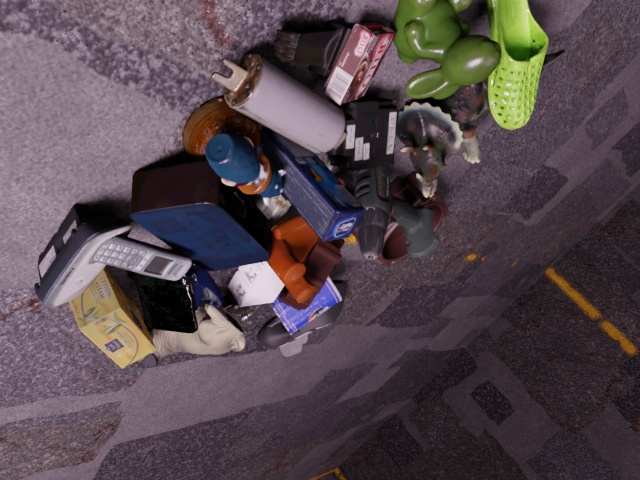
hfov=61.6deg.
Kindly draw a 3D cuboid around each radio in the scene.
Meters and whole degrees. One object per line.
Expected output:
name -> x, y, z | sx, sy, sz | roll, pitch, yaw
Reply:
radio -> -0.167, -0.029, 0.811 | 0.131, 0.073, 0.229 | -10, 155, 15

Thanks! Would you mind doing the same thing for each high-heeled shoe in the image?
high-heeled shoe -> -0.043, 0.183, 1.328 | 0.145, 0.086, 0.249 | -17, -167, 45

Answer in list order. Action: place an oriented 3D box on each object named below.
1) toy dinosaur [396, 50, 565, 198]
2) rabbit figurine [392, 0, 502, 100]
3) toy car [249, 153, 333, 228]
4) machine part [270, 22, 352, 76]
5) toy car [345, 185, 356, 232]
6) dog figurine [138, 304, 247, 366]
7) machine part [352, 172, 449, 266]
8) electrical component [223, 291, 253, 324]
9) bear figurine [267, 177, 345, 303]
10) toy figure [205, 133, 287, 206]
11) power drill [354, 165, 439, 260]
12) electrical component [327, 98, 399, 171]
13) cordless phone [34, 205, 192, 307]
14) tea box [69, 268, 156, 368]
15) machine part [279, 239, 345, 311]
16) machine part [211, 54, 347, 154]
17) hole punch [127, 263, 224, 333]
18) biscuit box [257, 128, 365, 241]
toy dinosaur -> 0.288, -0.263, 1.004 | 0.405, 0.131, 0.192 | -49, 145, 3
rabbit figurine -> 0.182, -0.282, 0.795 | 0.121, 0.170, 0.159 | -10, 139, -40
toy car -> -0.064, -0.083, 0.919 | 0.202, 0.056, 0.073 | -43, 151, 8
machine part -> -0.008, -0.263, 0.738 | 0.139, 0.039, 0.084 | -19, 152, -51
toy car -> 0.054, -0.068, 1.071 | 0.202, 0.053, 0.089 | 14, 119, -46
dog figurine -> -0.247, 0.190, 0.996 | 0.190, 0.173, 0.121 | -45, 140, -2
machine part -> 0.186, -0.041, 1.227 | 0.201, 0.087, 0.201 | -44, 152, 9
electrical component -> -0.182, 0.143, 1.120 | 0.078, 0.045, 0.102 | -25, 148, -25
bear figurine -> -0.004, -0.006, 0.941 | 0.196, 0.132, 0.120 | -34, 149, -11
toy figure -> -0.097, -0.097, 0.733 | 0.064, 0.058, 0.154 | -37, 156, 9
power drill -> 0.138, -0.035, 1.020 | 0.207, 0.232, 0.086 | 23, 141, -36
electrical component -> 0.065, -0.177, 0.889 | 0.134, 0.058, 0.114 | -12, 112, -39
cordless phone -> -0.291, 0.042, 0.772 | 0.184, 0.089, 0.146 | 24, 115, -42
tea box -> -0.338, 0.127, 0.873 | 0.068, 0.098, 0.169 | -29, 151, -15
machine part -> -0.018, 0.060, 1.072 | 0.179, 0.056, 0.179 | -57, -171, 14
machine part -> -0.044, -0.185, 0.748 | 0.243, 0.079, 0.079 | 21, 118, -44
hole punch -> -0.234, 0.081, 0.894 | 0.092, 0.142, 0.115 | -41, 129, -53
biscuit box -> -0.021, -0.087, 0.812 | 0.059, 0.203, 0.062 | -11, 142, -43
